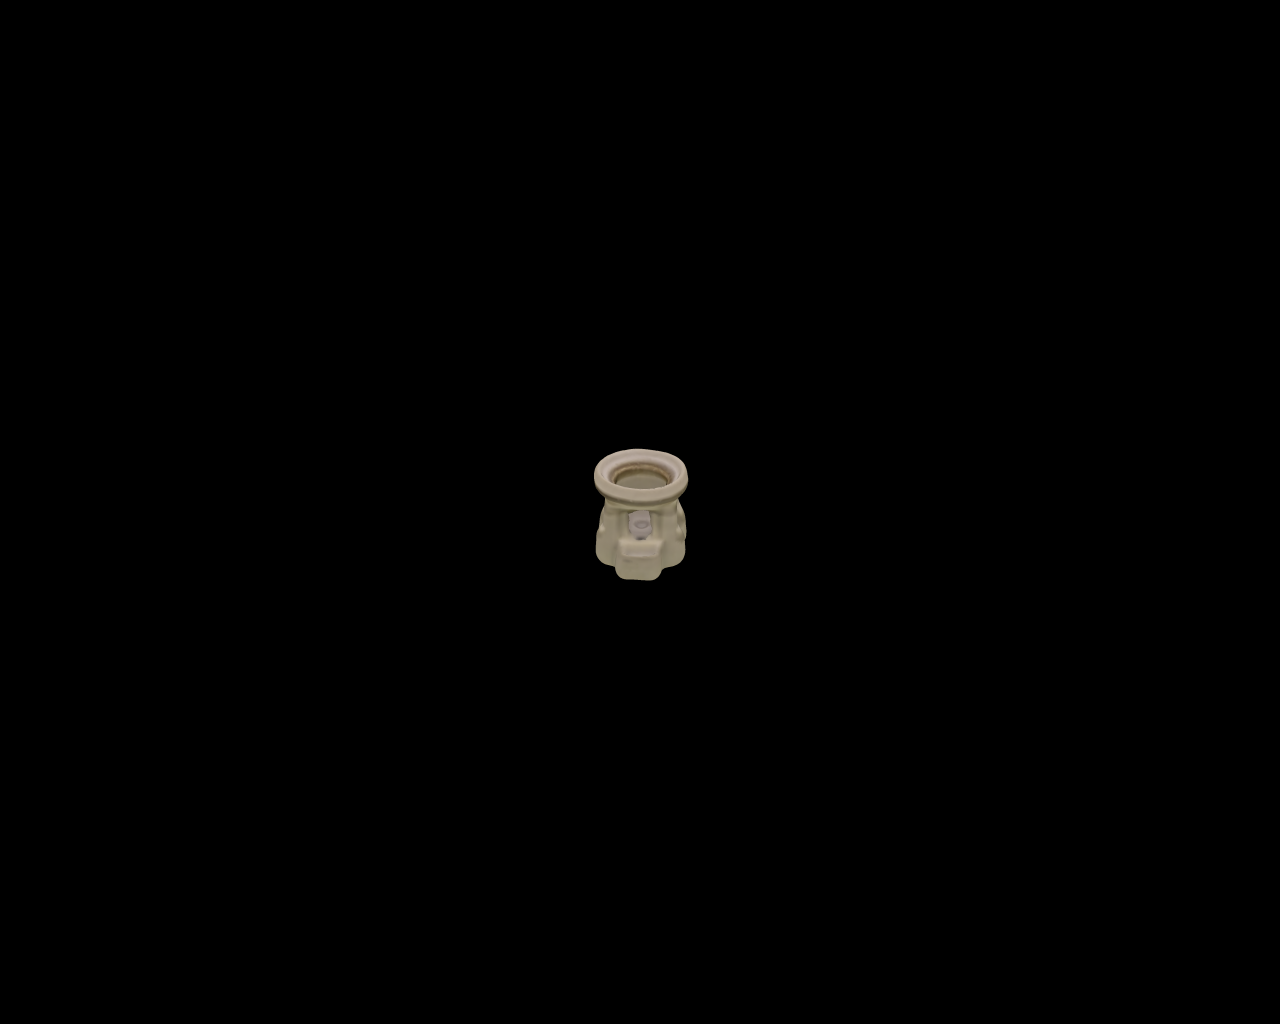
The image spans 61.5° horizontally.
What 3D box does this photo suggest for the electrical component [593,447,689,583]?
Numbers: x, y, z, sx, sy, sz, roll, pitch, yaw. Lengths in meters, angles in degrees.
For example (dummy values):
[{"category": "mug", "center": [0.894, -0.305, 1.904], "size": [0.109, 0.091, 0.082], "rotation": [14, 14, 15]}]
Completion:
[{"category": "electrical component", "center": [0.001, -0.003, 0.650], "size": [0.058, 0.056, 0.078], "rotation": [2, 31, 3]}]
